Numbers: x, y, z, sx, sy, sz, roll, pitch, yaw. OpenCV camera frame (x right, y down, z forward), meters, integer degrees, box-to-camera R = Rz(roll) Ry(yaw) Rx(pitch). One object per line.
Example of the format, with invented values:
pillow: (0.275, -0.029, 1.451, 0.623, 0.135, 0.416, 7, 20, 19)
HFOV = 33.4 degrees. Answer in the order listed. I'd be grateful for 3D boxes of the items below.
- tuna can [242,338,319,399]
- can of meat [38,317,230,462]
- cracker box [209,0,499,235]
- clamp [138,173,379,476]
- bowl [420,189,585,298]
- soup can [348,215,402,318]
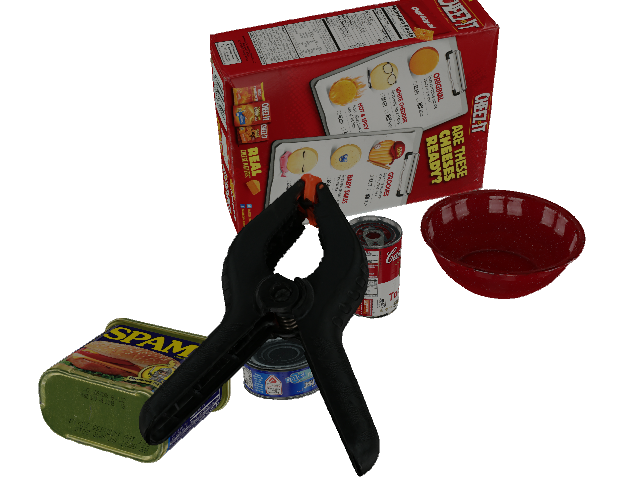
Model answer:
tuna can: (-0.036, 0.126, 1.074, 0.086, 0.034, 0.086, -4, 20, 1)
can of meat: (-0.124, 0.099, 0.714, 0.102, 0.057, 0.083, 11, 22, 21)
cracker box: (0.025, -0.100, 0.850, 0.213, 0.164, 0.072, -12, 45, -10)
clamp: (-0.010, 0.043, 0.557, 0.120, 0.171, 0.039, 17, -28, 10)
bowl: (0.179, 0.010, 1.068, 0.162, 0.055, 0.162, 0, 33, 0)
soup can: (0.059, 0.032, 1.247, 0.068, 0.102, 0.068, 0, 32, 0)
